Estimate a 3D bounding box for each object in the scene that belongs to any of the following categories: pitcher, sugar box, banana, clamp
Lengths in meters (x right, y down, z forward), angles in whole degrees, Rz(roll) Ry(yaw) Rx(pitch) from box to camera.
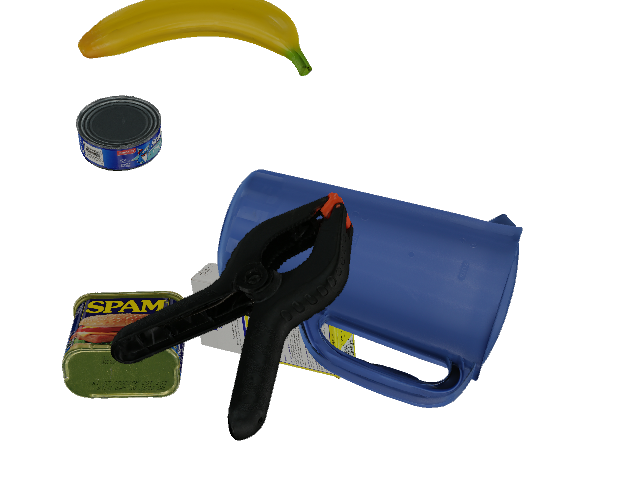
[{"bbox_3d":[0.038,0.030,0.898,0.243,0.145,0.149,16,18,11],"label":"pitcher"},{"bbox_3d":[-0.051,0.085,1.158,0.176,0.093,0.048,13,35,27],"label":"sugar box"},{"bbox_3d":[-0.104,-0.182,0.909,0.198,0.069,0.037,3,-33,-1],"label":"banana"},{"bbox_3d":[-0.033,0.042,0.647,0.120,0.171,0.039,38,-18,34],"label":"clamp"}]

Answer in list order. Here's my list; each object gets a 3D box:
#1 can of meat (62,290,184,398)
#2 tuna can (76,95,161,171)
[{"bbox_3d":[-0.166,0.089,0.912,0.102,0.057,0.084,-1,29,-2],"label":"can of meat"},{"bbox_3d":[-0.206,-0.110,1.096,0.086,0.034,0.086,2,44,-2],"label":"tuna can"}]
